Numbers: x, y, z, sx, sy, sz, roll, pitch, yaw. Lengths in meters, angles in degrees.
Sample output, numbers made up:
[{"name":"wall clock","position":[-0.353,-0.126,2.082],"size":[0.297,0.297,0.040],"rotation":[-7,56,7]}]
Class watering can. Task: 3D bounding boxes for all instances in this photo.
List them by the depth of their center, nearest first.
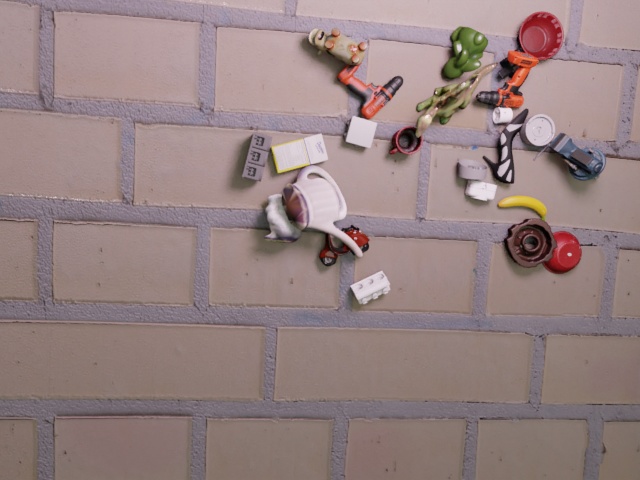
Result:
[{"name":"watering can","position":[0.005,-0.084,1.670],"size":[0.226,0.102,0.351],"rotation":[-14,75,-37]}]

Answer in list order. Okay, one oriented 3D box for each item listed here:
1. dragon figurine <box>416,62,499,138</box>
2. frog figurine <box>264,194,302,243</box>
[{"name":"dragon figurine","position":[0.455,-0.478,1.675],"size":[0.410,0.244,0.122],"rotation":[-41,96,1]},{"name":"frog figurine","position":[-0.119,-0.072,1.705],"size":[0.137,0.122,0.160],"rotation":[7,87,-41]}]
